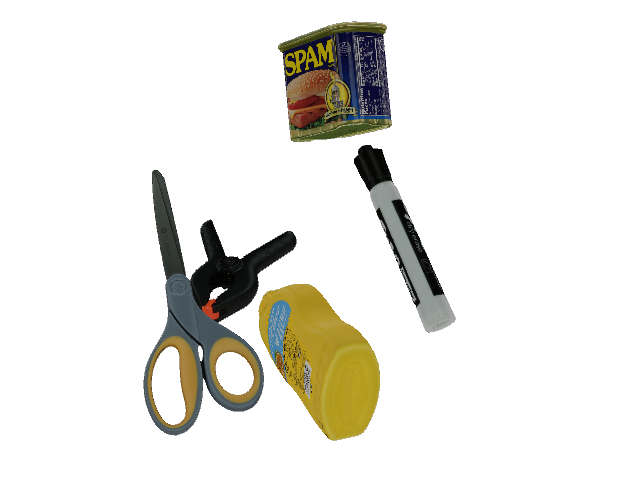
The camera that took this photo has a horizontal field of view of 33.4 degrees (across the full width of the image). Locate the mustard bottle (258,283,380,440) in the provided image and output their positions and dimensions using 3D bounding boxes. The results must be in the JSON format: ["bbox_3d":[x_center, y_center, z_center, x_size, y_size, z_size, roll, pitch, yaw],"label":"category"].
[{"bbox_3d":[-0.012,0.094,0.978,0.058,0.096,0.192,-9,26,-22],"label":"mustard bottle"}]

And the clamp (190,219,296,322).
[{"bbox_3d":[-0.095,0.035,1.256,0.120,0.039,0.171,-2,41,9],"label":"clamp"}]

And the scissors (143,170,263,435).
[{"bbox_3d":[-0.087,0.044,0.794,0.096,0.202,0.016,4,-18,-4],"label":"scissors"}]

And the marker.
[{"bbox_3d":[0.048,-0.004,0.630,0.020,0.121,0.020,-19,-21,-8],"label":"marker"}]

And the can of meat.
[{"bbox_3d":[0.012,-0.131,0.897,0.057,0.084,0.102,-5,0,-37],"label":"can of meat"}]
